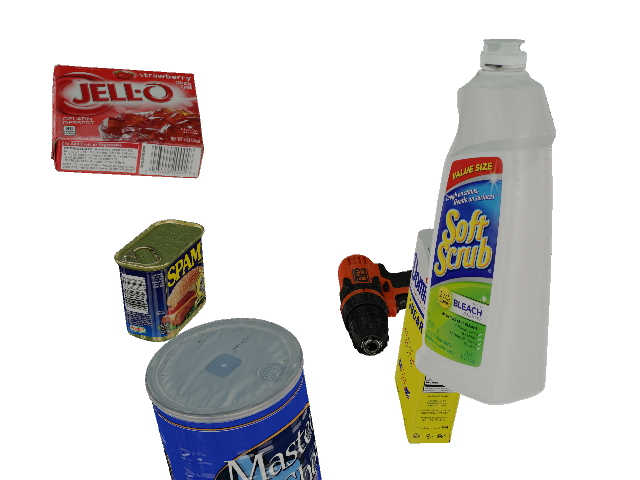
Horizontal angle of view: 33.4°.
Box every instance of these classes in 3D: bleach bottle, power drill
[{"bbox_3d":[0.119,-0.016,0.761,0.067,0.251,0.103,-10,18,-31],"label":"bleach bottle"},{"bbox_3d":[0.115,0.067,1.201,0.187,0.057,0.184,-2,28,-3],"label":"power drill"}]

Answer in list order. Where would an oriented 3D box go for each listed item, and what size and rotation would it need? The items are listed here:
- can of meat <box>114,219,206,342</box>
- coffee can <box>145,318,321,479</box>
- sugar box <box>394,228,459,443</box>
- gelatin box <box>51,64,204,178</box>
[{"bbox_3d":[-0.152,0.039,1.041,0.057,0.084,0.102,9,27,20],"label":"can of meat"},{"bbox_3d":[-0.054,0.138,0.719,0.103,0.140,0.103,-6,30,3],"label":"coffee can"},{"bbox_3d":[0.101,0.086,0.947,0.048,0.176,0.093,-1,34,-6],"label":"sugar box"},{"bbox_3d":[-0.120,-0.074,0.657,0.089,0.030,0.073,2,44,-15],"label":"gelatin box"}]
